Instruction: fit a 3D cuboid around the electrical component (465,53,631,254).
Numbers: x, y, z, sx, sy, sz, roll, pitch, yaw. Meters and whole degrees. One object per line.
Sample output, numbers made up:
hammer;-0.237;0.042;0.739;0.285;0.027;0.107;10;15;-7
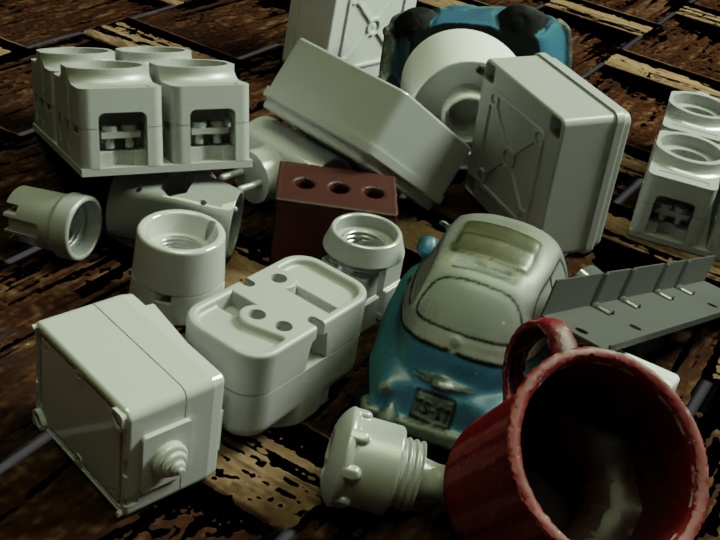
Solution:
electrical component;0.127;-0.081;0.752;0.056;0.108;0.108;-8;36;-22

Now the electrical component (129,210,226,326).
electrical component;-0.104;-0.003;0.618;0.055;0.047;0.055;7;31;-4

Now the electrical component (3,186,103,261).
electrical component;-0.185;-0.030;0.648;0.046;0.040;0.040;14;31;16

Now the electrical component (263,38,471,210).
electrical component;0.006;-0.101;0.754;0.109;0.056;0.109;34;3;33

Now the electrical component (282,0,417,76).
electrical component;-0.006;-0.225;0.947;0.109;0.108;0.056;-22;46;-41

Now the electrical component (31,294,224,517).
electrical component;-0.102;0.062;0.499;0.061;0.061;0.096;-20;42;-39

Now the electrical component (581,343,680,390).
electrical component;0.129;0.073;0.547;0.047;0.065;0.077;24;15;22

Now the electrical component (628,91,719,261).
electrical component;0.280;-0.078;0.835;0.105;0.060;0.186;17;32;12

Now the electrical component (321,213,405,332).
electrical component;0.000;0.000;0.635;0.048;0.055;0.066;27;35;26

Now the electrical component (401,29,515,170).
electrical component;0.080;-0.129;0.825;0.099;0.099;0.064;8;33;-3

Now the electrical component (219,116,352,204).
electrical component;-0.060;-0.068;0.740;0.079;0.043;0.077;-22;43;-40

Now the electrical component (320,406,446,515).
electrical component;0.015;0.093;0.501;0.062;0.048;0.048;16;31;-3

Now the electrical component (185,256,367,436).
electrical component;-0.044;0.040;0.553;0.054;0.059;0.095;28;36;27

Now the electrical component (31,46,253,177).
electrical component;-0.153;-0.112;0.721;0.105;0.060;0.186;-6;18;-24

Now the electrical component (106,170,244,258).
electrical component;-0.113;-0.045;0.688;0.077;0.043;0.079;11;31;2
